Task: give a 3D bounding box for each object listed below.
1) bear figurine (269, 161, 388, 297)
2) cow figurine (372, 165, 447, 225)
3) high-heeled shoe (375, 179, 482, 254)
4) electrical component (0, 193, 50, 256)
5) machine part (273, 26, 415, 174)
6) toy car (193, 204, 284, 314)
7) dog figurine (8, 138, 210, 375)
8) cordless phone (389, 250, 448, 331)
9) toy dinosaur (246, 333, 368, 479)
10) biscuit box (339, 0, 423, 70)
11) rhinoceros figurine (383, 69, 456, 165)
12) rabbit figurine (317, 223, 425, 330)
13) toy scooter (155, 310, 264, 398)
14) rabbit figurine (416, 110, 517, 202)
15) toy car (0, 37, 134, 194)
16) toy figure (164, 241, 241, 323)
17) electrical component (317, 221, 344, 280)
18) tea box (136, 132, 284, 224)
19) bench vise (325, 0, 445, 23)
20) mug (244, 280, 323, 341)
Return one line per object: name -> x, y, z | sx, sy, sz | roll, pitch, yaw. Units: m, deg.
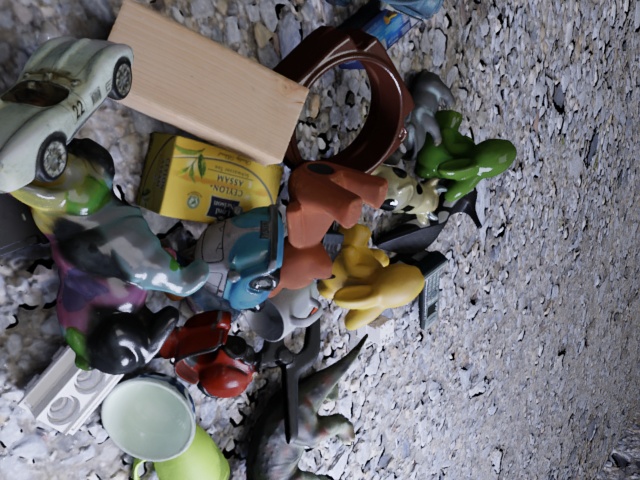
bear figurine -> -0.002, -0.002, 0.728 | 0.120, 0.132, 0.195 | -30, 137, -54
cow figurine -> 0.139, -0.081, 0.913 | 0.195, 0.127, 0.085 | 3, 104, -69
high-heeled shoe -> 0.204, -0.060, 1.048 | 0.249, 0.145, 0.086 | -10, 145, -16
electrical component -> -0.300, -0.054, 0.548 | 0.134, 0.058, 0.114 | -32, 125, -33
machine part -> 0.023, -0.178, 0.764 | 0.201, 0.087, 0.200 | -45, 132, -2
toy car -> -0.105, 0.023, 0.670 | 0.103, 0.161, 0.109 | 11, 57, -15
dog figurine -> -0.234, 0.013, 0.521 | 0.219, 0.109, 0.191 | 42, 76, -38
cordless phone -> 0.184, 0.117, 1.059 | 0.146, 0.089, 0.184 | -31, 127, -35
toy dinosaur -> -0.051, 0.323, 0.873 | 0.192, 0.131, 0.404 | 28, 77, -46
biscuit box -> 0.101, -0.345, 0.846 | 0.203, 0.063, 0.059 | -46, 131, -24
rhinoceros figurine -> 0.164, -0.209, 0.941 | 0.112, 0.073, 0.190 | 42, 73, -44
rabbit figurine -> 0.081, 0.061, 0.874 | 0.162, 0.173, 0.121 | -47, 135, -29
toy scooter -> -0.138, 0.143, 0.702 | 0.183, 0.135, 0.075 | 40, 34, -34
rabbit figurine -> 0.266, -0.156, 0.988 | 0.159, 0.170, 0.121 | -49, 131, -23
toy car -> -0.225, -0.115, 0.447 | 0.056, 0.074, 0.202 | 91, 12, -49
toy figure -> -0.168, 0.062, 0.712 | 0.058, 0.064, 0.154 | -34, 130, 15
electrical component -> -0.002, -0.003, 0.842 | 0.047, 0.075, 0.119 | 2, 105, -45
tea box -> -0.137, -0.071, 0.693 | 0.169, 0.068, 0.098 | 8, 97, -46
bench vise -> 0.074, -0.378, 0.679 | 0.223, 0.240, 0.129 | 36, 81, -2
mug -> -0.043, 0.094, 0.815 | 0.107, 0.110, 0.080 | -35, 121, -47
